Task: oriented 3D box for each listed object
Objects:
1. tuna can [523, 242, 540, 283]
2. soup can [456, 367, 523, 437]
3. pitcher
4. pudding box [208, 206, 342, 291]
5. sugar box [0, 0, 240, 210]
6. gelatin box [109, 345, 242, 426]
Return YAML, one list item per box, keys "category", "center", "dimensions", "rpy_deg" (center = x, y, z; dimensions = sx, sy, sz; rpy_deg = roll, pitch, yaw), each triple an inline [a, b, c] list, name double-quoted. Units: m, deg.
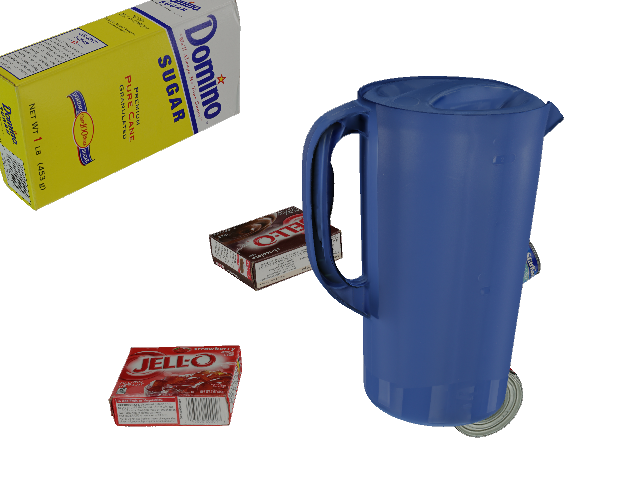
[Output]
- category: "tuna can"
  center: [0.221, 0.014, 1.272]
  dimensions: [0.033, 0.086, 0.086]
  rpy_deg: [-34, 8, -13]
- category: "soup can"
  center: [0.120, 0.111, 0.909]
  dimensions: [0.068, 0.068, 0.102]
  rpy_deg: [0, 25, -21]
- category: "pitcher"
  center: [0.078, 0.007, 0.770]
  dimensions: [0.149, 0.243, 0.144]
  rpy_deg: [11, 21, 25]
- category: "pudding box"
  center: [-0.047, 0.007, 1.123]
  dimensions: [0.113, 0.039, 0.090]
  rpy_deg: [-22, 29, -28]
- category: "sugar box"
  center: [-0.129, -0.098, 0.699]
  dimensions: [0.175, 0.093, 0.048]
  rpy_deg: [-30, 49, -33]
- category: "gelatin box"
  center: [-0.108, 0.109, 0.810]
  dimensions: [0.089, 0.030, 0.073]
  rpy_deg: [-1, 24, 5]
